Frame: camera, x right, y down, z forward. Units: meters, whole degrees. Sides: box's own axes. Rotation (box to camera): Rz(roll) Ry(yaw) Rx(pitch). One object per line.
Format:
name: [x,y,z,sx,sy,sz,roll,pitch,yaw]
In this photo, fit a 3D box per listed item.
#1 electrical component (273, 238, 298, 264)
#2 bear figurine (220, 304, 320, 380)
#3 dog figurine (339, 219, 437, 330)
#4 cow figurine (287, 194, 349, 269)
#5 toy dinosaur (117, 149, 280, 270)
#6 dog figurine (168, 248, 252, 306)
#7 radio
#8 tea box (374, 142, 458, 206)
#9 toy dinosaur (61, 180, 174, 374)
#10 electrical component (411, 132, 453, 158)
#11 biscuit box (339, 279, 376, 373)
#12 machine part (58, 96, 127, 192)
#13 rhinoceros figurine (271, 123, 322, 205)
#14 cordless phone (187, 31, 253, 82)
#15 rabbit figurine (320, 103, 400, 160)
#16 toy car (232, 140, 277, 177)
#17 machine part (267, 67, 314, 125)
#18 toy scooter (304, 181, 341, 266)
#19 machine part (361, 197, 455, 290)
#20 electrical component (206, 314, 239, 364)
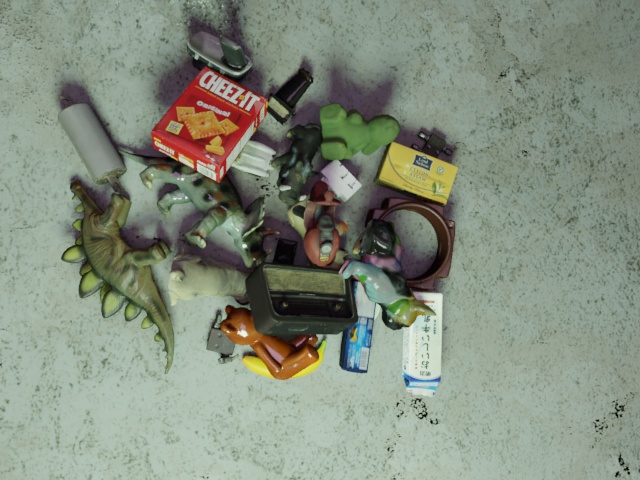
electrical component: [-0.086,0.062,1.200,0.048,0.074,0.119,12,68,-5]
bear figurine: [-0.109,0.199,1.144,0.132,0.120,0.195,-38,102,9]
dog figurine: [0.157,0.080,1.138,0.219,0.108,0.191,33,83,-7]
cow figurine: [-0.003,-0.004,1.220,0.127,0.085,0.195,-36,93,-12]
toy dinosaur: [-0.257,-0.105,1.190,0.192,0.131,0.405,-37,83,-23]
dog figurine: [-0.215,0.089,1.153,0.191,0.172,0.121,8,97,2]
radio: [-0.034,0.127,1.124,0.229,0.073,0.131,7,57,-33]
tea box: [0.224,-0.152,1.260,0.170,0.068,0.098,19,85,-3]
toy dinosaur: [-0.423,0.062,1.167,0.198,0.105,0.471,-39,82,1]
electrical component: [0.270,-0.218,1.291,0.094,0.021,0.063,31,84,-4]
biscuit box: [0.086,0.192,1.206,0.059,0.063,0.202,8,87,-7]
machine part: [-0.501,-0.211,1.185,0.079,0.079,0.243,-31,89,-7]
rhinoceros figurine: [-0.046,-0.168,1.204,0.073,0.112,0.190,32,73,-43]
cordless phone: [-0.225,-0.416,1.172,0.146,0.184,0.088,31,88,-4]
rabbit figurine: [0.096,-0.234,1.209,0.170,0.159,0.121,-1,88,13]
toy car: [-0.197,-0.201,1.225,0.202,0.056,0.073,18,85,-4]
machine part: [-0.070,-0.339,1.257,0.084,0.039,0.139,37,86,6]
toy scooter: [0.008,-0.040,1.119,0.075,0.135,0.183,0,82,-12]
machine part: [0.202,0.009,1.239,0.201,0.087,0.201,9,84,-5]
electrical component: [-0.212,0.225,1.203,0.078,0.045,0.102,20,84,-6]
